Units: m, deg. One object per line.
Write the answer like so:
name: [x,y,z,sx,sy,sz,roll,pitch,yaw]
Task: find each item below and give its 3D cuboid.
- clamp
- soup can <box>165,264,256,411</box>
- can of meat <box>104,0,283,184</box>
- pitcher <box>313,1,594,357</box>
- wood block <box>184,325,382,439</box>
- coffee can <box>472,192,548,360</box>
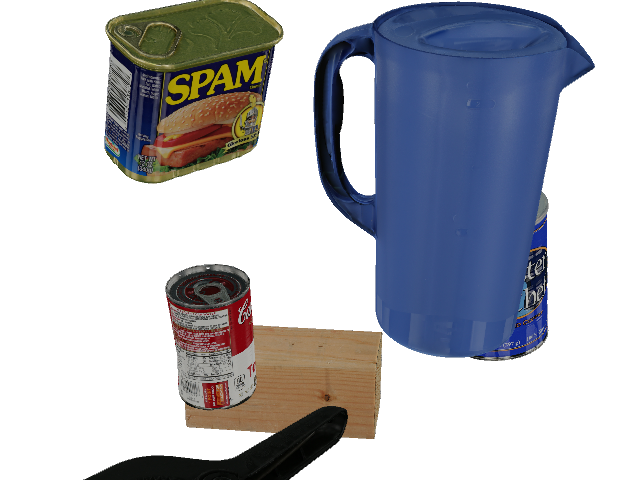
clamp: [-0.051,0.139,0.573,0.209,0.036,0.165,0,19,-13]
soup can: [-0.088,0.080,0.876,0.068,0.102,0.068,-2,27,1]
can of meat: [-0.078,-0.089,0.633,0.101,0.084,0.057,-21,50,-36]
pitcher: [0.088,-0.043,0.769,0.144,0.243,0.149,-17,33,-33]
wood block: [-0.039,0.153,1.170,0.206,0.091,0.090,3,22,7]
coffee can: [0.162,0.027,1.003,0.103,0.140,0.103,-5,28,3]
